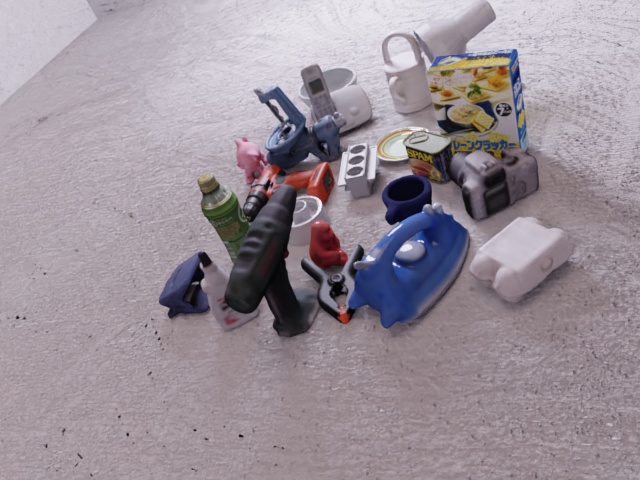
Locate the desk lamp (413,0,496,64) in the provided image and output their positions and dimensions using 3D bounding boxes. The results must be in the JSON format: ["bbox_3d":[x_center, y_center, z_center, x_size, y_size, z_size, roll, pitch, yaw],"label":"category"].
[{"bbox_3d":[0.333,-0.427,1.312,0.203,0.214,0.117,-22,38,2],"label":"desk lamp"}]

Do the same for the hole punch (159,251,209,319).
[{"bbox_3d":[-0.263,0.085,1.117,0.101,0.091,0.108,-6,41,21],"label":"hole punch"}]

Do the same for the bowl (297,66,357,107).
[{"bbox_3d":[0.029,-0.395,1.544,0.167,0.075,0.167,-14,39,12],"label":"bowl"}]

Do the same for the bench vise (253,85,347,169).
[{"bbox_3d":[-0.053,-0.280,1.333,0.207,0.220,0.121,-23,38,0],"label":"bench vise"}]

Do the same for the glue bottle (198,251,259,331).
[{"bbox_3d":[-0.172,0.084,1.005,0.078,0.173,0.037,-29,38,-7],"label":"glue bottle"}]

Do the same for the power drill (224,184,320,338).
[{"bbox_3d":[-0.068,0.051,0.960,0.075,0.209,0.230,2,45,29],"label":"power drill"}]

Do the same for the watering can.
[{"bbox_3d":[0.206,-0.418,1.383,0.100,0.194,0.173,-9,40,18],"label":"watering can"}]

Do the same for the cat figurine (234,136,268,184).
[{"bbox_3d":[-0.172,-0.206,1.391,0.067,0.118,0.127,-20,38,4],"label":"cat figurine"}]

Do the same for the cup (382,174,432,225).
[{"bbox_3d":[0.162,-0.050,1.053,0.091,0.095,0.118,12,50,37],"label":"cup"}]

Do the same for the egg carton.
[{"bbox_3d":[0.317,0.029,0.900,0.150,0.070,0.107,-36,40,-16],"label":"egg carton"}]

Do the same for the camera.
[{"bbox_3d":[0.309,-0.129,1.065,0.143,0.101,0.136,-28,38,-5],"label":"camera"}]

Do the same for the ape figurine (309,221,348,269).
[{"bbox_3d":[0.010,0.004,1.071,0.076,0.092,0.078,-4,42,23],"label":"ape figurine"}]

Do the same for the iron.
[{"bbox_3d":[0.153,0.017,0.941,0.259,0.142,0.118,-42,41,-22],"label":"iron"}]

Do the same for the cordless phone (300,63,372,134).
[{"bbox_3d":[0.038,-0.357,1.405,0.147,0.185,0.094,-25,38,-1],"label":"cordless phone"}]
